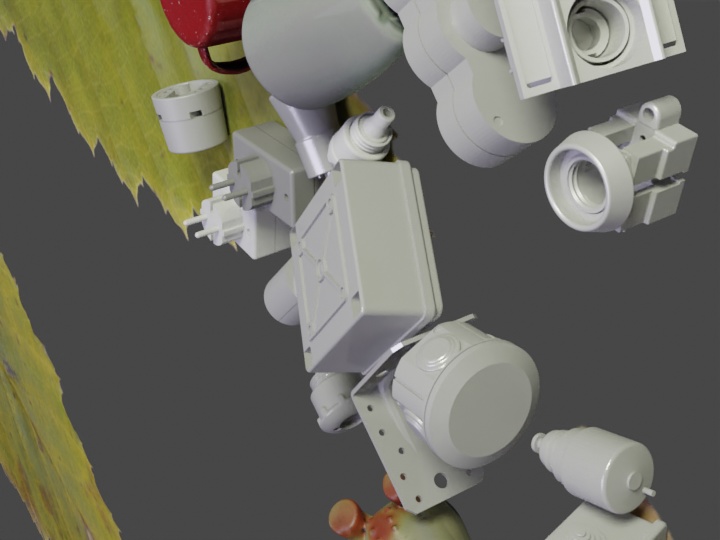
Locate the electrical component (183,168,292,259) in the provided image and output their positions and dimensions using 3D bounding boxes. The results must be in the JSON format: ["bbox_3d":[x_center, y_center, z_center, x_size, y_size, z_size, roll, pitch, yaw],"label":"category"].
[{"bbox_3d":[-0.099,-0.042,0.841,0.066,0.077,0.047,42,140,39],"label":"electrical component"}]

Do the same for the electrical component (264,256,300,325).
[{"bbox_3d":[-0.039,0.009,0.807,0.043,0.043,0.081,64,150,10],"label":"electrical component"}]

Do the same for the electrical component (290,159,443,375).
[{"bbox_3d":[0.000,0.000,0.694,0.108,0.056,0.108,130,136,-56],"label":"electrical component"}]

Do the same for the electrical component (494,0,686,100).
[{"bbox_3d":[0.089,-0.145,0.484,0.063,0.079,0.121,-155,49,-79],"label":"electrical component"}]

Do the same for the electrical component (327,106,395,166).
[{"bbox_3d":[0.004,-0.085,0.690,0.035,0.035,0.061,63,147,11],"label":"electrical component"}]

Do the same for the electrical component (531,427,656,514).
[{"bbox_3d":[0.127,0.107,0.601,0.078,0.040,0.040,15,120,55],"label":"electrical component"}]

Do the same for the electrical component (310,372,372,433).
[{"bbox_3d":[-0.018,0.090,0.825,0.062,0.048,0.048,61,150,29],"label":"electrical component"}]

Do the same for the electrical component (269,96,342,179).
[{"bbox_3d":[-0.030,-0.095,0.733,0.044,0.044,0.065,-10,104,60],"label":"electrical component"}]

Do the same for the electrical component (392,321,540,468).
[{"bbox_3d":[0.064,0.074,0.646,0.051,0.080,0.080,32,134,53],"label":"electrical component"}]

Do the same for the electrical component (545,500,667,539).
[{"bbox_3d":[0.125,0.186,0.597,0.048,0.100,0.099,20,125,37],"label":"electrical component"}]

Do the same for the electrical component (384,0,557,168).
[{"bbox_3d":[0.061,-0.128,0.552,0.074,0.052,0.138,-31,81,60],"label":"electrical component"}]

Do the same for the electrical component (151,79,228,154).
[{"bbox_3d":[-0.137,-0.125,0.876,0.055,0.055,0.047,21,129,52],"label":"electrical component"}]

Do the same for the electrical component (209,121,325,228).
[{"bbox_3d":[-0.072,-0.066,0.783,0.083,0.076,0.047,36,137,43],"label":"electrical component"}]

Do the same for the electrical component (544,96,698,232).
[{"bbox_3d":[0.121,-0.045,0.504,0.048,0.055,0.066,42,140,39],"label":"electrical component"}]
